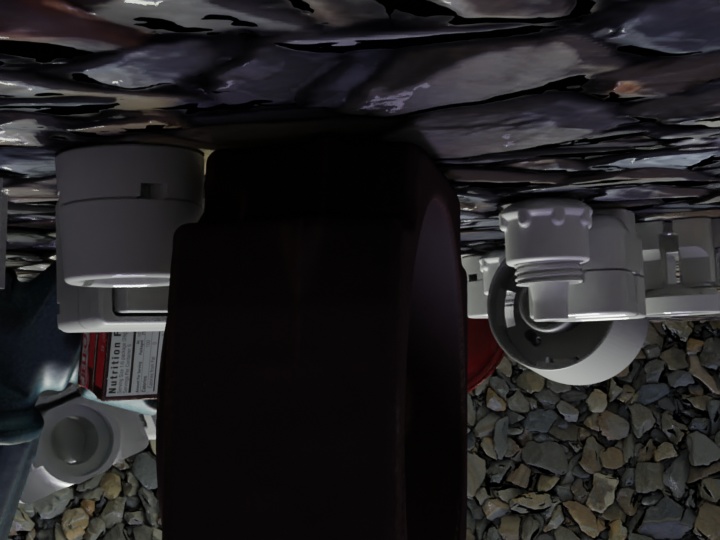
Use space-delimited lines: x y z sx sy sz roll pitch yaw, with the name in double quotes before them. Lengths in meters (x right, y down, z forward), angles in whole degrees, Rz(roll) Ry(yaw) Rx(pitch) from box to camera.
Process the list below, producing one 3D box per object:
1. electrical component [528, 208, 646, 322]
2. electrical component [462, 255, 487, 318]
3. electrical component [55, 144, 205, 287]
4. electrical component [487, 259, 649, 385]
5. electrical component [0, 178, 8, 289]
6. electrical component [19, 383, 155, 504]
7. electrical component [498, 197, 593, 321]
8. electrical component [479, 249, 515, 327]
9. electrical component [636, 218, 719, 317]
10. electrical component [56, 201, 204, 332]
"electrical component" 0.130 -0.002 0.615 0.054 0.059 0.095 -4 175 22
"electrical component" 0.109 0.013 0.848 0.055 0.047 0.055 -2 175 0
"electrical component" -0.086 -0.019 0.404 0.055 0.047 0.055 -2 175 0
"electrical component" 0.138 0.026 0.724 0.099 0.099 0.064 -5 168 30
"electrical component" -0.179 -0.015 0.441 0.064 0.042 0.081 1 174 -16
"electrical component" -0.164 0.070 0.725 0.186 0.105 0.060 -23 -176 -31
"electrical component" 0.096 -0.005 0.550 0.048 0.062 0.048 -2 175 0
"electrical component" 0.113 0.016 0.792 0.048 0.062 0.048 -2 175 0
"electrical component" 0.200 0.000 0.676 0.078 0.057 0.058 -4 174 26
"electrical component" -0.083 -0.004 0.487 0.096 0.061 0.061 1 174 -34
